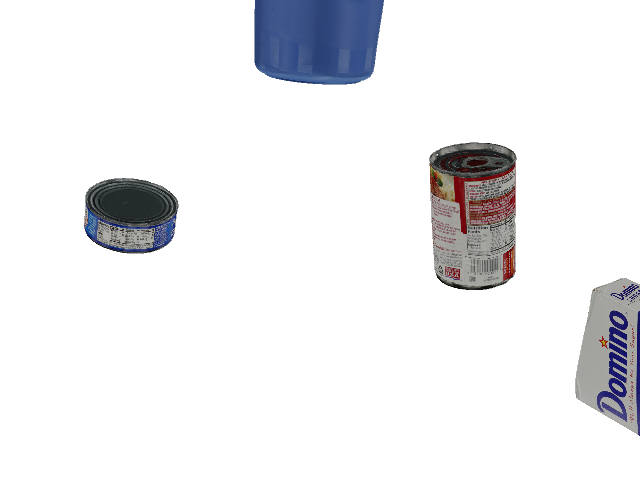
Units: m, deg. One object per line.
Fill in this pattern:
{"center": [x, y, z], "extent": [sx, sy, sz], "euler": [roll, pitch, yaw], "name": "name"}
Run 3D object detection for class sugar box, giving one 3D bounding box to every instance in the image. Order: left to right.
{"center": [0.256, 0.102, 0.719], "extent": [0.048, 0.093, 0.176], "euler": [-16, 30, -38], "name": "sugar box"}

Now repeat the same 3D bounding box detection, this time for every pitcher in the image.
{"center": [0.009, -0.260, 0.915], "extent": [0.145, 0.243, 0.149], "euler": [6, 17, 7], "name": "pitcher"}

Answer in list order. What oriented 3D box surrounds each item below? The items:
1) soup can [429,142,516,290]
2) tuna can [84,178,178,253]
{"center": [0.124, -0.019, 0.858], "extent": [0.068, 0.102, 0.068], "euler": [-4, 25, 2], "name": "soup can"}
{"center": [-0.177, -0.023, 0.996], "extent": [0.086, 0.034, 0.086], "euler": [8, 30, -5], "name": "tuna can"}
